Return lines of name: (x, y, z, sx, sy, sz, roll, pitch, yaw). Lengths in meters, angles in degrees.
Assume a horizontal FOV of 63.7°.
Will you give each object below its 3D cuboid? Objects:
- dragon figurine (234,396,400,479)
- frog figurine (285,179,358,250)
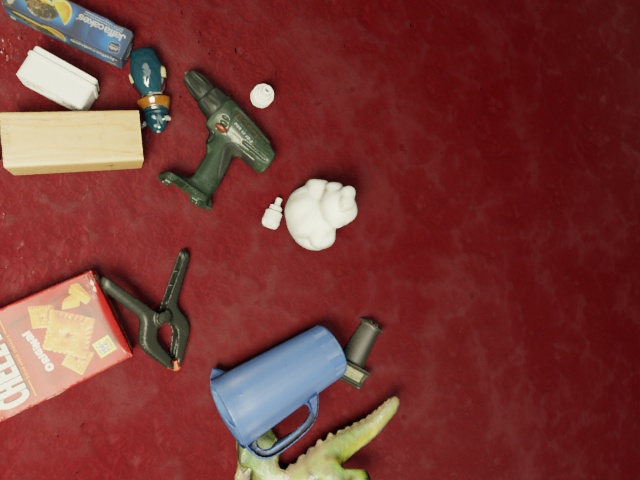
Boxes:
dragon figurine: (-0.042, 0.420, 0.969, 0.242, 0.121, 0.415, 36, 73, -7)
frog figurine: (0.003, -0.050, 0.990, 0.122, 0.159, 0.138, 6, 84, -20)
